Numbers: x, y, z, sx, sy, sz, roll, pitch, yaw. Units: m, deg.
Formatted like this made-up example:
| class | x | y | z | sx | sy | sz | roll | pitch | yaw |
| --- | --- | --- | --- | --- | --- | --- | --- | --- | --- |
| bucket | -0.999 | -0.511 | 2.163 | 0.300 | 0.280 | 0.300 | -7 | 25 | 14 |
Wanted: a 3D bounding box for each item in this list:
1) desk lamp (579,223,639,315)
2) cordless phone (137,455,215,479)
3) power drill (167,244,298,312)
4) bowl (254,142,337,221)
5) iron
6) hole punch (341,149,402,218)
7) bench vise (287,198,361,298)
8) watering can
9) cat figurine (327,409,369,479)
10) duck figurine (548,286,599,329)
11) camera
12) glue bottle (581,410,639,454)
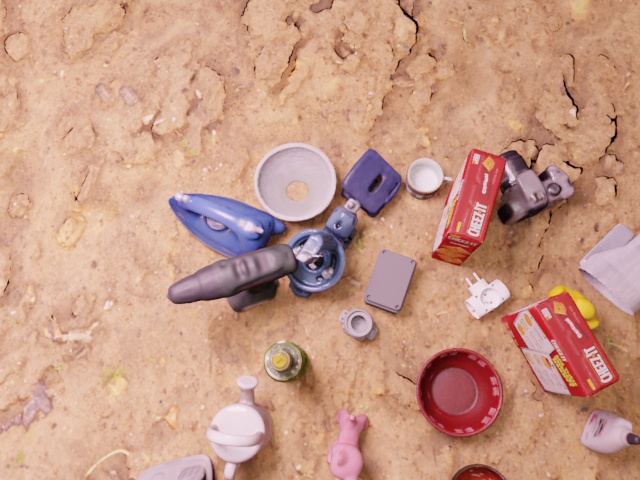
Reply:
| class | x | y | z | sx | sy | sz | roll | pitch | yaw |
| --- | --- | --- | --- | --- | --- | --- | --- | --- | --- |
| desk lamp | 0.562 | 0.041 | 1.053 | 0.203 | 0.213 | 0.118 | -44 | 79 | -8 |
| cordless phone | -0.266 | 0.443 | 1.000 | 0.147 | 0.185 | 0.094 | -17 | 77 | -2 |
| power drill | -0.150 | 0.079 | 1.068 | 0.229 | 0.208 | 0.075 | -22 | 77 | -3 |
| bowl | -0.048 | -0.110 | 1.176 | 0.167 | 0.075 | 0.167 | 0 | 77 | 2 |
| iron | -0.205 | -0.046 | 1.132 | 0.258 | 0.141 | 0.119 | 23 | 79 | 7 |
| hole punch | 0.107 | -0.116 | 1.165 | 0.101 | 0.091 | 0.109 | 37 | 81 | 9 |
| bench vise | -0.002 | 0.000 | 1.075 | 0.121 | 0.220 | 0.207 | 16 | 78 | 6 |
| watering can | -0.145 | 0.333 | 1.017 | 0.101 | 0.194 | 0.173 | -12 | 77 | -1 |
| cat figurine | 0.050 | 0.378 | 1.040 | 0.067 | 0.118 | 0.128 | 11 | 78 | 4 |
| duck figurine | 0.491 | 0.132 | 1.100 | 0.077 | 0.086 | 0.104 | -34 | 78 | -6 |
| camera | 0.416 | -0.120 | 1.152 | 0.143 | 0.101 | 0.137 | -24 | 77 | -4 |
| glue bottle | 0.517 | 0.341 | 1.006 | 0.037 | 0.173 | 0.078 | 24 | 79 | 7 |
